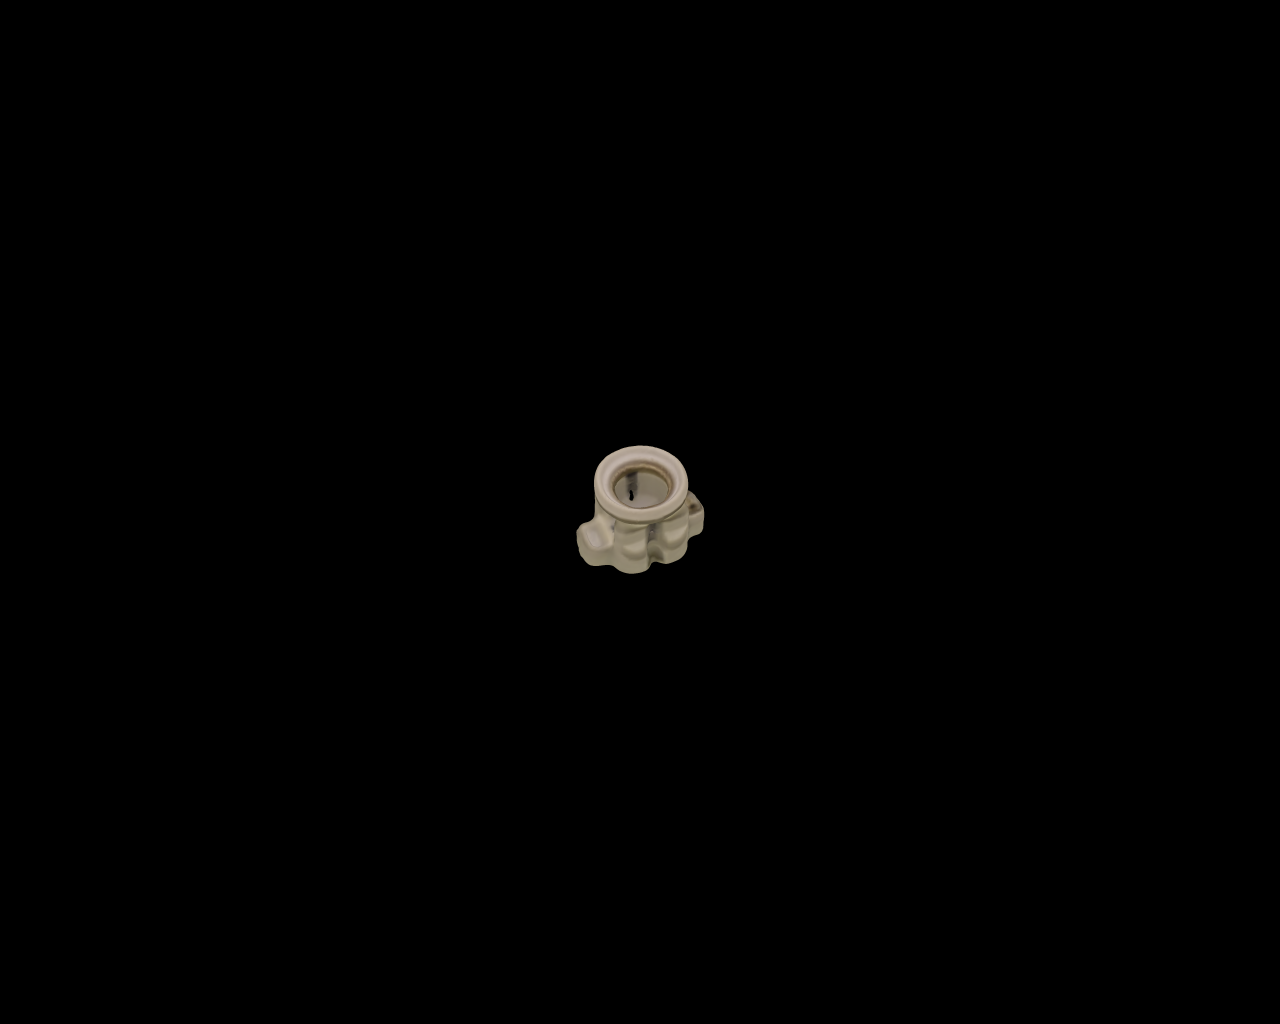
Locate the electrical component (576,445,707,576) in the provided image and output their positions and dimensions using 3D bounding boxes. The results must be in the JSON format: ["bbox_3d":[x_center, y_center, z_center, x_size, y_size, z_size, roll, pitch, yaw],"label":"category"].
[{"bbox_3d":[0.001,-0.003,0.650,0.078,0.058,0.056,-17,-39,-14],"label":"electrical component"}]
